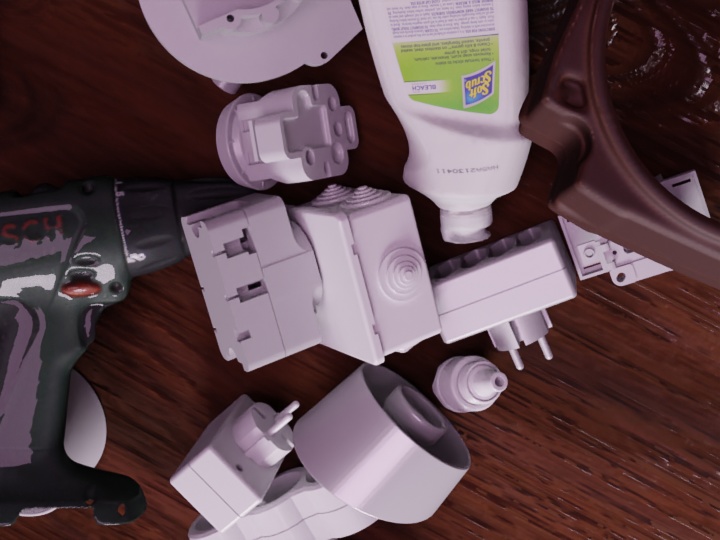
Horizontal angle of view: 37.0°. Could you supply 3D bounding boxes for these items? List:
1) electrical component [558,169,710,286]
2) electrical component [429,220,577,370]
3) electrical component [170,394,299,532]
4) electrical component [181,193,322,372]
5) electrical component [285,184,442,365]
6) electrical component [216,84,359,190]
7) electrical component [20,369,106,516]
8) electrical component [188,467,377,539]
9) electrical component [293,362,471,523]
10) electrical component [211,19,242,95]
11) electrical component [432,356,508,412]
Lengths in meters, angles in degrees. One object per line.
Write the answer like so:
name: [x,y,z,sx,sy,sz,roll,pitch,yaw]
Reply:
electrical component: [0.158,-0.022,0.610,0.081,0.063,0.042,-19,103,15]
electrical component: [0.091,0.023,0.644,0.083,0.047,0.075,-22,102,16]
electrical component: [-0.067,0.109,0.680,0.076,0.083,0.047,-42,96,18]
electrical component: [-0.059,0.004,0.624,0.056,0.050,0.089,-21,105,-22]
electrical component: [0.000,0.000,0.629,0.048,0.100,0.099,-20,104,-23]
electrical component: [-0.046,-0.077,0.627,0.057,0.078,0.058,-5,98,32]
electrical component: [-0.228,0.116,0.734,0.099,0.064,0.099,7,121,12]
electrical component: [-0.038,0.175,0.710,0.138,0.052,0.073,-26,101,16]
electrical component: [0.017,0.106,0.656,0.099,0.099,0.064,41,103,-4]
electrical component: [-0.063,-0.132,0.627,0.043,0.043,0.062,39,110,-3]
electrical component: [0.070,0.069,0.653,0.035,0.061,0.035,3,82,-21]
